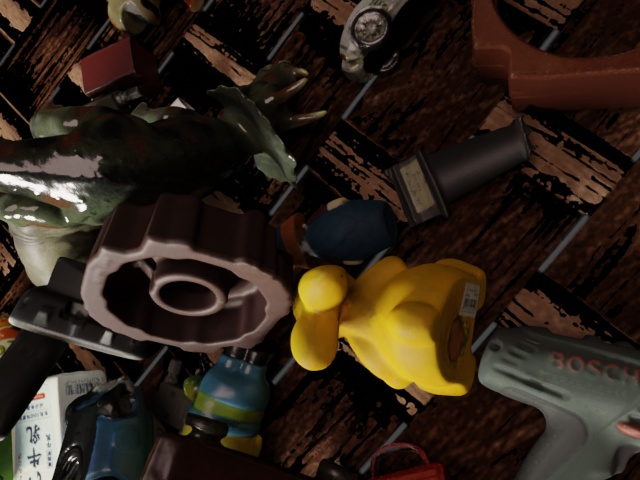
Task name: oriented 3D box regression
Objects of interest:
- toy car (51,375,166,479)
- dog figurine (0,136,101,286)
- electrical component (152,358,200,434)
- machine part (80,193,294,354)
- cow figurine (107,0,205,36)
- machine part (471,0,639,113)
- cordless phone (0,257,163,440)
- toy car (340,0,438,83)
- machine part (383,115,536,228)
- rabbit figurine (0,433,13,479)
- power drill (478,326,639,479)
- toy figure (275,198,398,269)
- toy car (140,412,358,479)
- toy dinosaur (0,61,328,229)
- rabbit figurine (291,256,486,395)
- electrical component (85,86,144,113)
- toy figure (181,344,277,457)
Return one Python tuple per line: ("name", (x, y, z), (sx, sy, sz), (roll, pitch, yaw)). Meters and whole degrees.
("toy car", (-0.201, 0.224, 0.532), (0.109, 0.102, 0.162), (-24, 49, 31))
("dog figurine", (-0.313, -0.010, 0.584), (0.121, 0.190, 0.172), (8, 85, 22))
("electrical component", (-0.151, 0.179, 0.580), (0.063, 0.021, 0.094), (12, 86, 22))
("machine part", (-0.110, 0.034, 0.458), (0.179, 0.179, 0.056), (-15, 49, 17))
("cow figurine", (-0.195, -0.340, 0.656), (0.127, 0.085, 0.195), (38, 97, 16))
("machine part", (0.239, -0.220, 0.472), (0.202, 0.087, 0.201), (0, 80, 22))
("cordless phone", (-0.248, 0.118, 0.531), (0.147, 0.088, 0.184), (17, 44, -2))
("toy car", (0.089, -0.246, 0.538), (0.056, 0.073, 0.201), (42, 96, 18))
("machine part", (0.135, -0.068, 0.511), (0.139, 0.039, 0.084), (-28, 64, 16))
("rabbit figurine", (-0.401, 0.254, 0.580), (0.159, 0.170, 0.121), (-17, 76, 18))
("power drill", (0.222, 0.178, 0.411), (0.232, 0.086, 0.207), (21, 92, 24))
("toy figure", (-0.001, 0.000, 0.538), (0.155, 0.057, 0.064), (-12, 70, 23))
("toy car", (-0.056, 0.219, 0.469), (0.202, 0.053, 0.089), (27, 71, -18))
("toy dinosaur", (-0.158, -0.073, 0.485), (0.192, 0.405, 0.131), (4, 112, 40))
("rabbit figurine", (0.039, 0.071, 0.474), (0.173, 0.162, 0.121), (11, 97, 39))
("electrical component", (-0.252, -0.135, 0.651), (0.102, 0.045, 0.078), (-10, 117, 15))
("toy figure", (-0.100, 0.184, 0.524), (0.082, 0.089, 0.180), (18, 89, 30))
